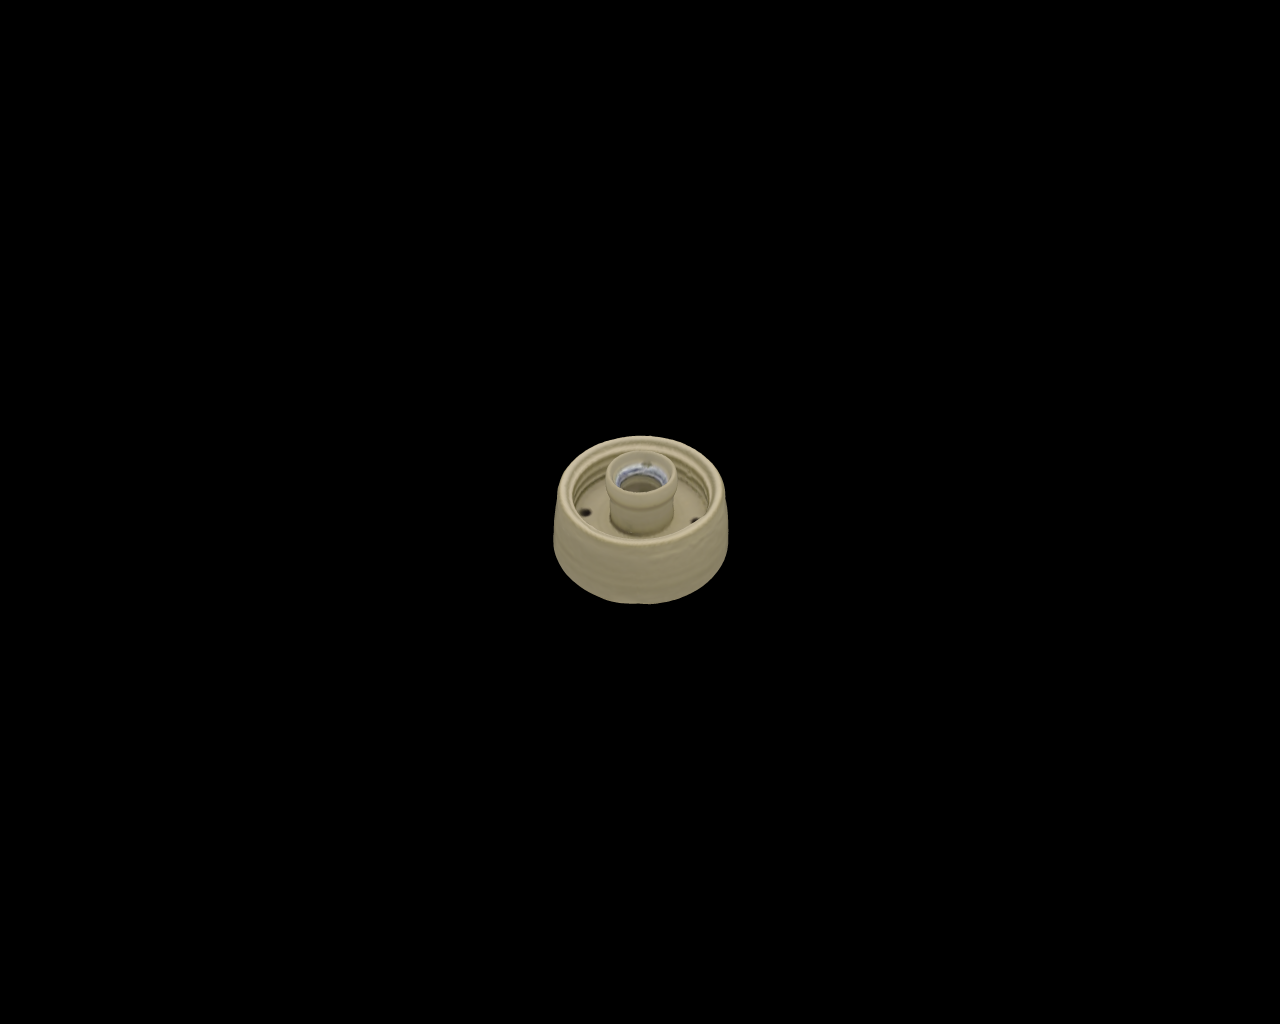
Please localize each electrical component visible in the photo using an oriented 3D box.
[{"bbox_3d":[0.001,-0.003,0.650,0.108,0.060,0.108,0,43,0],"label":"electrical component"}]
